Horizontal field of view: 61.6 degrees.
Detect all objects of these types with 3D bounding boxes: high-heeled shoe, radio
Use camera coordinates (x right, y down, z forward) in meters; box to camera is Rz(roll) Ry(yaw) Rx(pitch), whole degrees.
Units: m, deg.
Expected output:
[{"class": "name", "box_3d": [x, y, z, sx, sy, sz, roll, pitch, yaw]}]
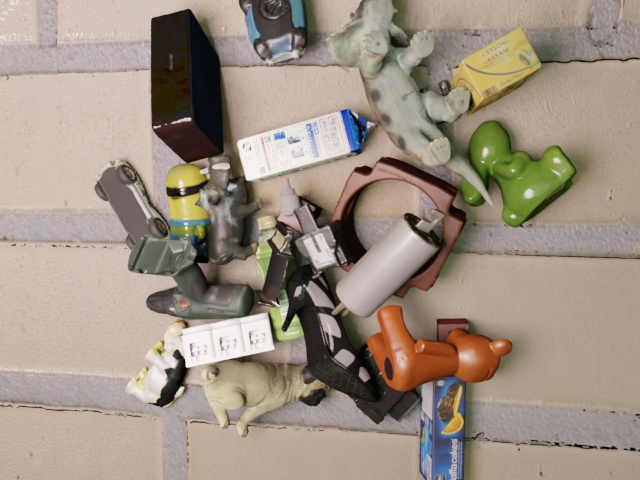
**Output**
[{"class": "high-heeled shoe", "box_3d": [0.029, 0.157, 0.923, 0.248, 0.145, 0.086, 45, 137, -18]}, {"class": "radio", "box_3d": [-0.220, -0.253, 0.899, 0.073, 0.131, 0.229, -10, 68, 10]}]

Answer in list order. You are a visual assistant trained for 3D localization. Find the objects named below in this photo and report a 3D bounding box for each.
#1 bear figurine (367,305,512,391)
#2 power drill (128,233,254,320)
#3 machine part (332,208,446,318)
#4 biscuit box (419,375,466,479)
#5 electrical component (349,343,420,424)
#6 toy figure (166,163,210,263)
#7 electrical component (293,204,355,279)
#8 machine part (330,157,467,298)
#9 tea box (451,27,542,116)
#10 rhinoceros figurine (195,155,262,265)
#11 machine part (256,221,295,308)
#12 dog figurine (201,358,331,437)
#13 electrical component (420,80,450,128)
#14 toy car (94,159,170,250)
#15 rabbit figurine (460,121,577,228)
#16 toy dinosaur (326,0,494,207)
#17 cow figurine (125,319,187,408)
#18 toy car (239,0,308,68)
[{"class": "bear figurine", "box_3d": [0.193, 0.173, 0.868, 0.196, 0.120, 0.132, -9, 49, -15]}, {"class": "power drill", "box_3d": [-0.243, 0.077, 0.922, 0.232, 0.207, 0.086, 3, 52, 18]}, {"class": "machine part", "box_3d": [0.104, 0.041, 0.835, 0.079, 0.079, 0.243, 43, 114, 3]}, {"class": "biscuit box", "box_3d": [0.214, 0.325, 0.938, 0.063, 0.059, 0.202, -1, 96, -10]}, {"class": "electrical component", "box_3d": [0.110, 0.255, 0.957, 0.134, 0.058, 0.115, 39, 101, 4]}, {"class": "toy figure", "box_3d": [-0.234, -0.047, 0.969, 0.082, 0.089, 0.180, 3, 94, 7]}, {"class": "electrical component", "box_3d": [-0.002, -0.003, 0.877, 0.075, 0.048, 0.119, -26, 94, 25]}, {"class": "machine part", "box_3d": [0.125, -0.023, 0.898, 0.202, 0.087, 0.200, 27, 112, 13]}, {"class": "tea box", "box_3d": [0.268, -0.256, 0.838, 0.098, 0.169, 0.068, -28, 91, 8]}, {"class": "rhinoceros figurine", "box_3d": [-0.165, -0.052, 0.936, 0.112, 0.073, 0.190, -1, 91, -35]}, {"class": "machine part", "box_3d": [-0.072, 0.042, 0.893, 0.039, 0.084, 0.138, 9, 101, -27]}, {"class": "dog figurine", "box_3d": [-0.089, 0.241, 0.936, 0.191, 0.172, 0.121, -26, 53, 9]}, {"class": "electrical component", "box_3d": [0.208, -0.222, 0.924, 0.063, 0.021, 0.094, -19, 91, 9]}, {"class": "toy car", "box_3d": [-0.349, -0.057, 1.005, 0.073, 0.056, 0.201, -32, 88, 15]}, {"class": "rabbit figurine", "box_3d": [0.307, -0.113, 0.889, 0.159, 0.121, 0.170, -44, 69, 16]}, {"class": "toy dinosaur", "box_3d": [0.137, -0.225, 0.871, 0.131, 0.192, 0.404, -28, 100, -7]}, {"class": "cow figurine", "box_3d": [-0.282, 0.235, 1.009, 0.098, 0.068, 0.167, 34, 102, -1]}, {"class": "toy car", "box_3d": [-0.067, -0.362, 0.914, 0.109, 0.103, 0.161, -15, 81, 7]}]
